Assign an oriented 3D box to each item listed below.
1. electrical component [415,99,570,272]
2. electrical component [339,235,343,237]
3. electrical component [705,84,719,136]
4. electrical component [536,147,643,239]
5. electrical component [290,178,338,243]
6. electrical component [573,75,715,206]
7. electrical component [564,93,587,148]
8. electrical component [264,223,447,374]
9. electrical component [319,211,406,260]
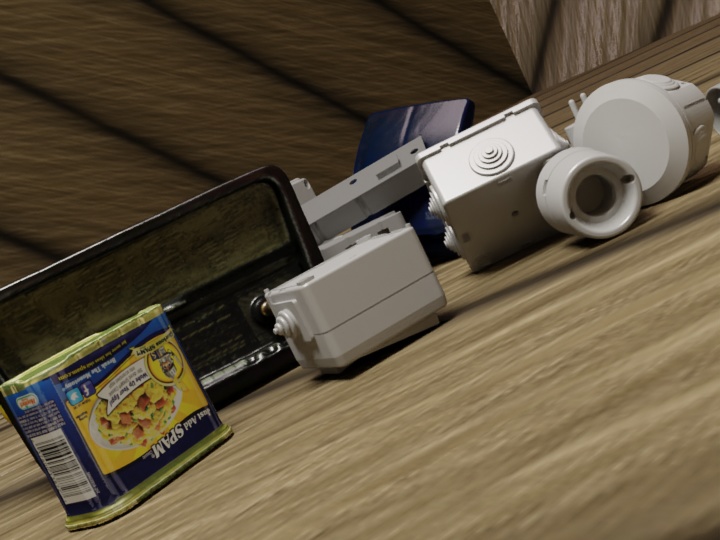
[{"bbox_3d":[0.095,-0.053,0.718,0.100,0.048,0.099,-26,-38,4],"label":"electrical component"},{"bbox_3d":[-0.005,-0.010,0.970,0.048,0.048,0.062,-24,0,14],"label":"electrical component"},{"bbox_3d":[0.289,-0.124,0.733,0.077,0.044,0.079,-27,6,-11],"label":"electrical component"},{"bbox_3d":[0.139,-0.046,0.651,0.055,0.055,0.047,-26,10,-1],"label":"electrical component"},{"bbox_3d":[-0.070,-0.022,1.034,0.056,0.108,0.109,-26,6,26],"label":"electrical component"},{"bbox_3d":[0.182,-0.085,0.686,0.051,0.080,0.080,-25,4,-42],"label":"electrical component"},{"bbox_3d":[0.182,-0.100,0.830,0.052,0.073,0.138,-19,9,45],"label":"electrical component"},{"bbox_3d":[-0.006,0.023,0.630,0.096,0.061,0.062,-29,7,-26],"label":"electrical component"},{"bbox_3d":[0.000,0.000,0.811,0.089,0.055,0.050,-26,6,-4],"label":"electrical component"}]
